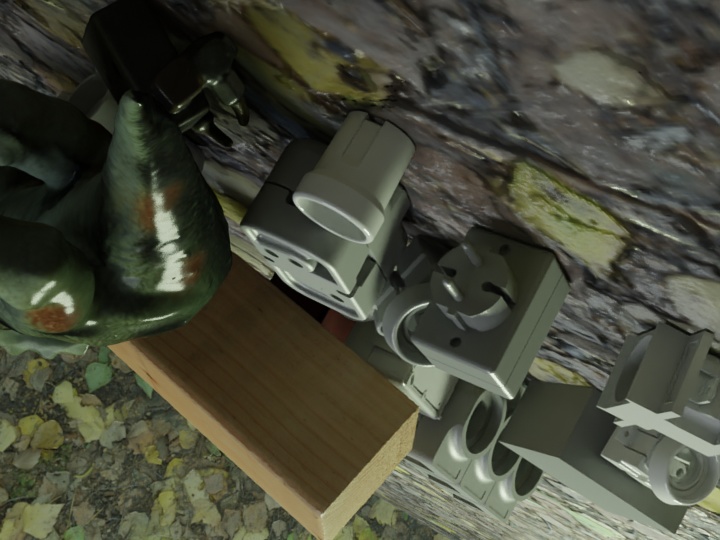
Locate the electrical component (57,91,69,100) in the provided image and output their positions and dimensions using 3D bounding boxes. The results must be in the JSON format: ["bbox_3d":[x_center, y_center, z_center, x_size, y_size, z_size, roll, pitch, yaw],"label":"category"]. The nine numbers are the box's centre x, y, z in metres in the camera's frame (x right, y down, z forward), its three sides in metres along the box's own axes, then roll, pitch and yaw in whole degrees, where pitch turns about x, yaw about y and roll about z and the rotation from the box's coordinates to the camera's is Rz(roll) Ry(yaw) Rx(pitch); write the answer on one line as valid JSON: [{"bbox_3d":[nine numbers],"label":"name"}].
[{"bbox_3d":[-0.179,-0.081,0.707,0.055,0.048,0.066,33,169,23],"label":"electrical component"}]

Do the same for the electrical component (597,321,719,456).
[{"bbox_3d":[0.158,0.060,0.525,0.064,0.042,0.081,26,168,0],"label":"electrical component"}]

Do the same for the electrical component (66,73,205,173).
[{"bbox_3d":[-0.144,-0.079,0.641,0.079,0.043,0.077,15,161,48],"label":"electrical component"}]

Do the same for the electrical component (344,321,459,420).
[{"bbox_3d":[0.029,0.049,0.714,0.061,0.061,0.096,22,165,29],"label":"electrical component"}]

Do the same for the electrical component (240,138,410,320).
[{"bbox_3d":[-0.013,-0.022,0.539,0.054,0.059,0.095,25,166,21],"label":"electrical component"}]

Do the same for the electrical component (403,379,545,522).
[{"bbox_3d":[0.086,0.121,0.804,0.062,0.089,0.150,20,164,37],"label":"electrical component"}]

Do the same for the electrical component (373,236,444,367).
[{"bbox_3d":[0.034,0.019,0.578,0.048,0.066,0.055,35,-160,-23],"label":"electrical component"}]

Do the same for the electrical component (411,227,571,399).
[{"bbox_3d":[0.057,0.012,0.505,0.047,0.065,0.076,21,165,32],"label":"electrical component"}]

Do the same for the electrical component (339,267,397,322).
[{"bbox_3d":[0.000,0.000,0.631,0.043,0.043,0.081,27,167,11],"label":"electrical component"}]

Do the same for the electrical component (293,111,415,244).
[{"bbox_3d":[-0.001,-0.041,0.471,0.040,0.046,0.040,28,167,7],"label":"electrical component"}]

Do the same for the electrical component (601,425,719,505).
[{"bbox_3d":[0.189,0.117,0.669,0.066,0.048,0.055,35,174,-23],"label":"electrical component"}]
